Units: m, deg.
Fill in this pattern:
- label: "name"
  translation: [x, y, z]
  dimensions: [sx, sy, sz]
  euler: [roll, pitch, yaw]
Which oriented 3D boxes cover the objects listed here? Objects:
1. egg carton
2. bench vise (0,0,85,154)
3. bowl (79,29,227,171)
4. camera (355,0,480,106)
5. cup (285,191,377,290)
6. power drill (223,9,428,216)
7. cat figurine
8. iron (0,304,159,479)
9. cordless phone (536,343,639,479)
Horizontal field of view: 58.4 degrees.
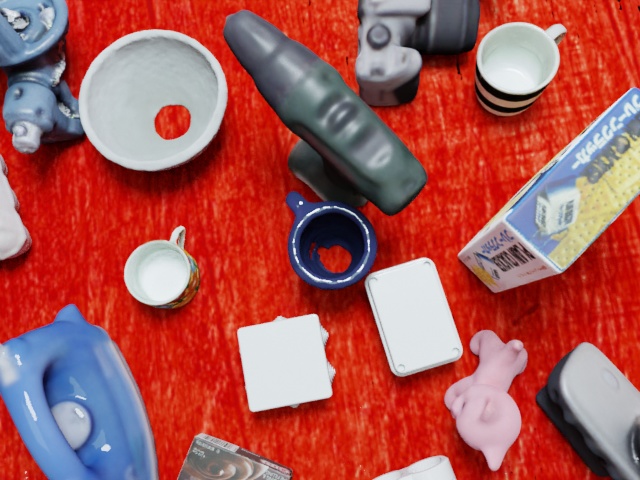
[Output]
- label: "egg carton"
  translation: [-0.403, -0.036, 0.662]
  dimensions: [0.107, 0.069, 0.150]
  euler: [-25, 80, -1]
- label: "bench vise"
  translation: [-0.322, -0.209, 0.610]
  dimensions: [0.121, 0.220, 0.207]
  euler: [-27, 80, -1]
- label: "bowl"
  translation: [-0.184, -0.152, 0.667]
  dimensions: [0.167, 0.075, 0.167]
  euler: [0, 81, 3]
- label: "camera"
  translation: [0.110, -0.237, 0.652]
  dimensions: [0.136, 0.101, 0.143]
  euler: [2, 81, 4]
- label: "cup"
  translation: [0.006, 0.002, 0.621]
  dimensions: [0.092, 0.095, 0.117]
  euler: [-40, 81, -4]
- label: "power drill"
  translation: [0.005, -0.106, 0.581]
  dimensions: [0.229, 0.208, 0.076]
  euler: [42, 85, 9]
- label: "cat figurine"
  translation: [0.173, 0.156, 0.575]
  dimensions: [0.067, 0.118, 0.128]
  euler: [25, 83, 7]
- label: "iron"
  translation: [-0.251, 0.195, 0.579]
  dimensions: [0.118, 0.141, 0.258]
  euler: [-32, 80, -2]
- label: "cordless phone"
  translation: [0.293, 0.172, 0.531]
  dimensions: [0.094, 0.185, 0.147]
  euler: [-41, 81, -4]
